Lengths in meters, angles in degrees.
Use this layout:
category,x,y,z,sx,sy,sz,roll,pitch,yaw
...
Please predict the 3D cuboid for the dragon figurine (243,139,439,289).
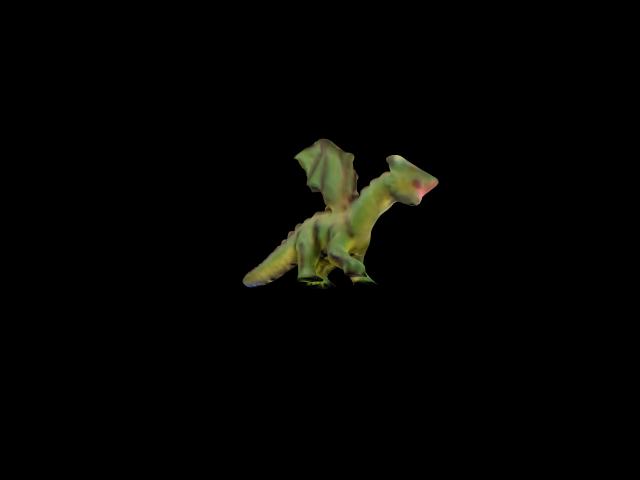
category,x,y,z,sx,sy,sz,roll,pitch,yaw
dragon figurine,0.003,-0.043,0.850,0.408,0.245,0.122,-6,-11,39
